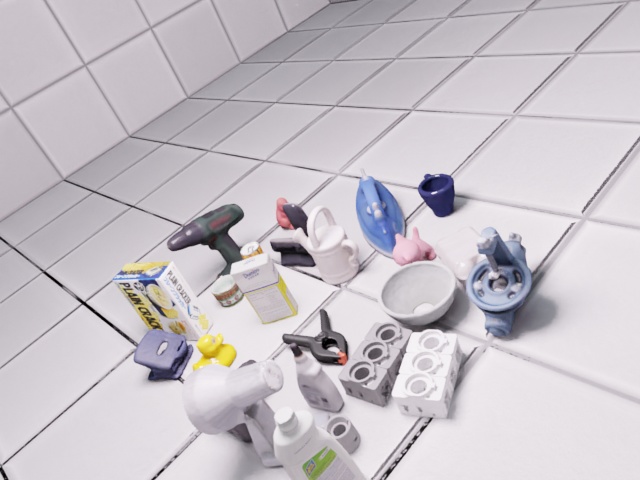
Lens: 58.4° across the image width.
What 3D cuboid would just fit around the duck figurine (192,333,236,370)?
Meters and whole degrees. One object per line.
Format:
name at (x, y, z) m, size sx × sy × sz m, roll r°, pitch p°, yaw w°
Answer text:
duck figurine at (-0.251, 0.256, 1.300) m, size 0.105 × 0.086 × 0.077 m, roll -38°, pitch 35°, yaw -19°

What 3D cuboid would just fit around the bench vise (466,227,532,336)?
bench vise at (0.334, 0.044, 1.094) m, size 0.121 × 0.220 × 0.207 m, roll -11°, pitch 35°, yaw 20°

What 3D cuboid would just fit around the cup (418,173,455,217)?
cup at (0.298, -0.113, 1.455) m, size 0.091 × 0.095 × 0.117 m, roll -25°, pitch 33°, yaw 0°

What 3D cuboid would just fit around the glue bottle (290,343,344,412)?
glue bottle at (-0.017, 0.253, 1.071) m, size 0.077 × 0.173 × 0.037 m, roll 2°, pitch 42°, yaw 35°

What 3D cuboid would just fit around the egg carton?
egg carton at (0.322, 0.035, 1.254) m, size 0.107 × 0.069 × 0.150 m, roll -26°, pitch 33°, yaw -2°

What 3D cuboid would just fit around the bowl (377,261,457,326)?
bowl at (0.209, 0.124, 1.197) m, size 0.167 × 0.075 × 0.167 m, roll -17°, pitch 34°, yaw 12°

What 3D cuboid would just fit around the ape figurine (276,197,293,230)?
ape figurine at (-0.101, -0.083, 1.675) m, size 0.075 × 0.092 × 0.078 m, roll 17°, pitch 51°, yaw 46°

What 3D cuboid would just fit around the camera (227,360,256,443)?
camera at (-0.162, 0.308, 1.154) m, size 0.142 × 0.101 × 0.137 m, roll 16°, pitch 50°, yaw 45°

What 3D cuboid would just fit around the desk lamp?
desk lamp at (-0.113, 0.302, 1.027) m, size 0.202 × 0.214 × 0.118 m, roll -13°, pitch 35°, yaw 18°

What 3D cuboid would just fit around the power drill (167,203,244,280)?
power drill at (-0.278, 0.018, 1.541) m, size 0.075 × 0.209 × 0.230 m, roll 13°, pitch 48°, yaw 43°

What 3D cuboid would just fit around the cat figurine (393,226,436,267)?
cat figurine at (0.206, 0.024, 1.300) m, size 0.067 × 0.118 × 0.128 m, roll -1°, pitch 40°, yaw 32°

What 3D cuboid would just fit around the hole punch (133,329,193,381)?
hole punch at (-0.369, 0.267, 1.356) m, size 0.101 × 0.091 × 0.108 m, roll -10°, pitch 36°, yaw 22°

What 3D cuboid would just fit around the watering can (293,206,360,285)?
watering can at (0.012, 0.006, 1.381) m, size 0.172 × 0.194 × 0.101 m, roll -11°, pitch 35°, yaw 21°

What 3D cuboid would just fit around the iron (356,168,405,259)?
iron at (0.146, -0.076, 1.459) m, size 0.118 × 0.142 × 0.258 m, roll -21°, pitch 33°, yaw 6°

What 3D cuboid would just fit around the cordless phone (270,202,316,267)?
cordless phone at (-0.073, -0.026, 1.490) m, size 0.147 × 0.185 × 0.094 m, roll -4°, pitch 38°, yaw 29°
